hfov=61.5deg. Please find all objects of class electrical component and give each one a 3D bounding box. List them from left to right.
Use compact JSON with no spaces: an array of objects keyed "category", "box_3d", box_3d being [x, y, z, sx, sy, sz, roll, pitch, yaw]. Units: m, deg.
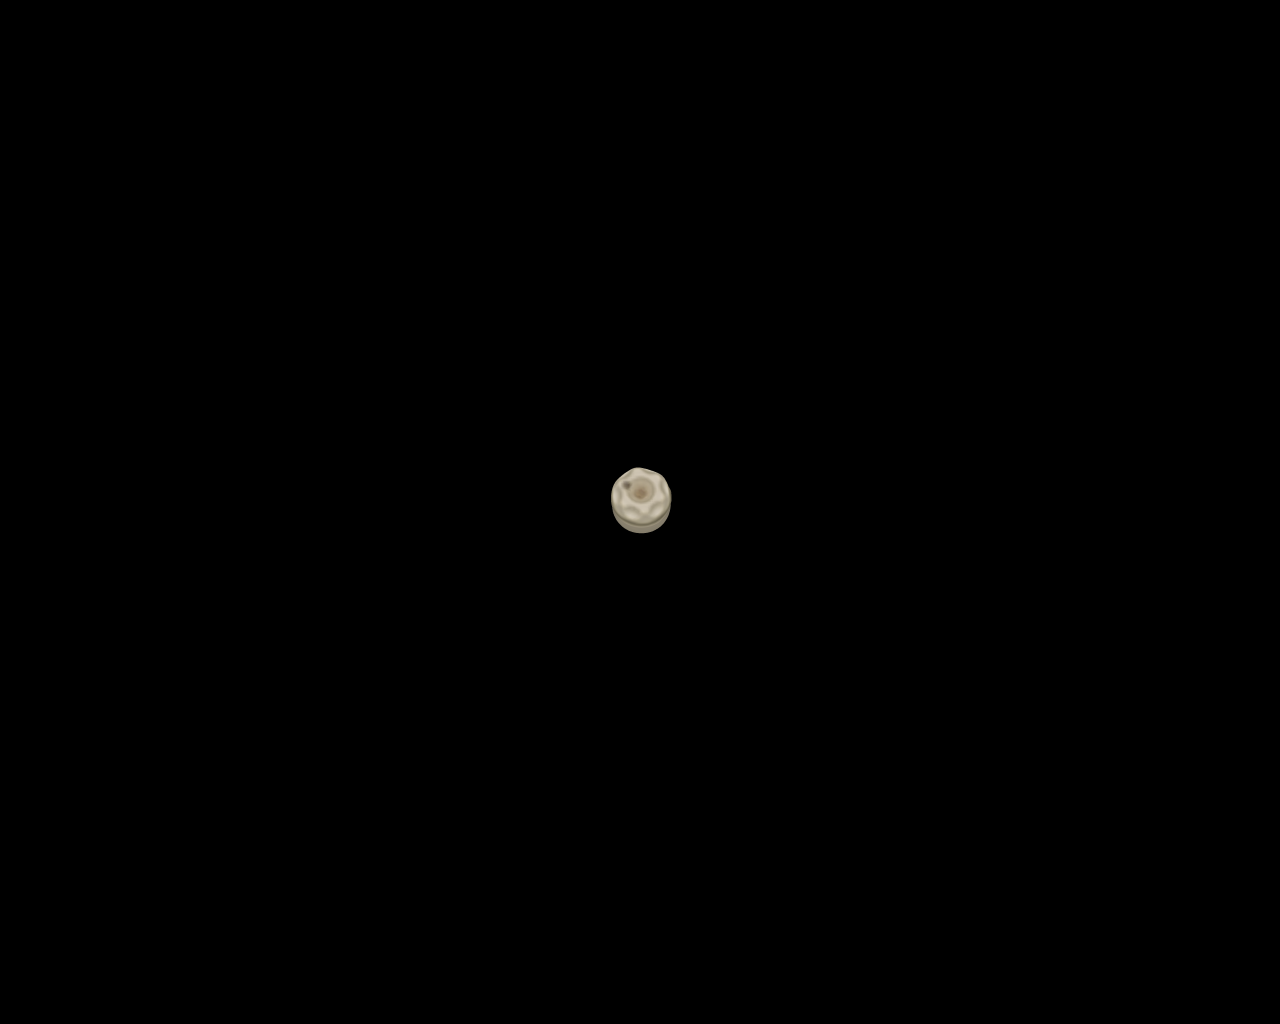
[{"category":"electrical component","box_3d":[0.001,-0.003,0.650,0.035,0.035,0.061,0,-20,0]}]
